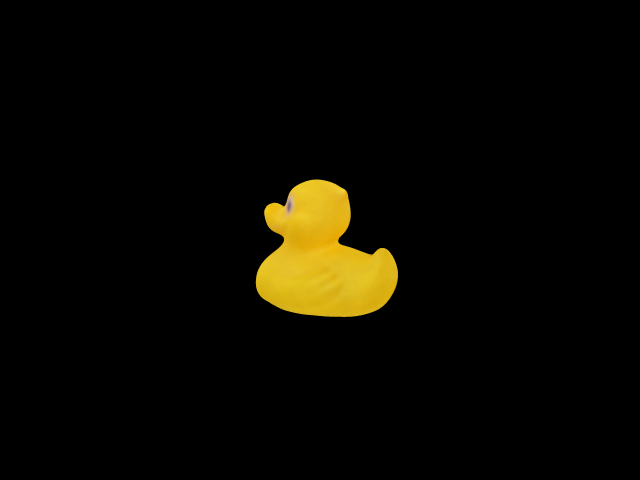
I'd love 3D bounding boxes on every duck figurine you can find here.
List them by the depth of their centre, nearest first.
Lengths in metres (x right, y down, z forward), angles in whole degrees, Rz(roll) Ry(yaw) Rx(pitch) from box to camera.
[{"bbox_3d":[0.004,0.001,0.400,0.104,0.086,0.078,8,19,25],"label":"duck figurine"}]
